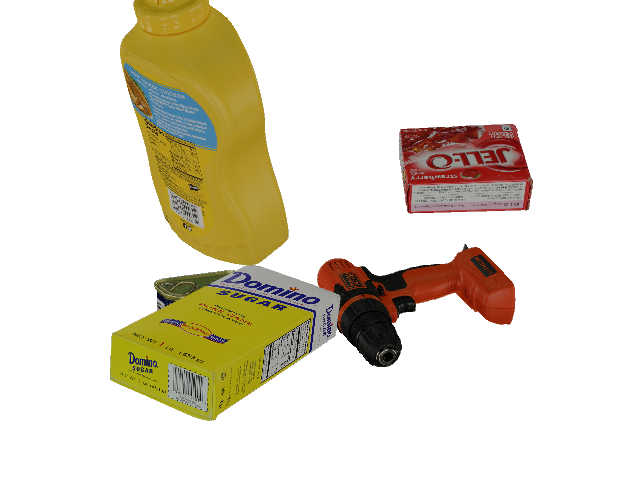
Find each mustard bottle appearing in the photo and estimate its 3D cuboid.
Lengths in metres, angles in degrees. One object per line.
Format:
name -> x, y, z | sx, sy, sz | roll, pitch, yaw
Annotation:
mustard bottle -> -0.073, -0.078, 0.629 | 0.058, 0.191, 0.096 | -37, 49, -27

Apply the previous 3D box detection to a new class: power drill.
power drill -> 0.104, 0.065, 1.117 | 0.187, 0.057, 0.184 | -6, 28, -15

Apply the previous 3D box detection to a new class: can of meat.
can of meat -> -0.117, 0.082, 1.082 | 0.101, 0.084, 0.058 | -7, 20, -30

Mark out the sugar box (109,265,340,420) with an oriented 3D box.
sugar box -> -0.067, 0.071, 0.813 | 0.093, 0.048, 0.175 | 18, 27, 25

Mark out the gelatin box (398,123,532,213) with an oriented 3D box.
gelatin box -> 0.104, -0.053, 0.775 | 0.089, 0.030, 0.073 | -2, 38, 1
